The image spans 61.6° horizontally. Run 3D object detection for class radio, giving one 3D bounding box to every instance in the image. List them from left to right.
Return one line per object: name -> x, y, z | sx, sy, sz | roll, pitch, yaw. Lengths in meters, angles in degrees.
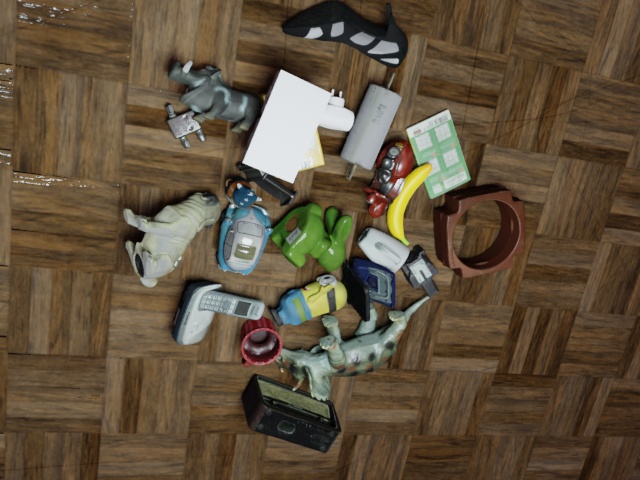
radio -> -0.067, 0.416, 1.285 | 0.229, 0.131, 0.073 | 24, 102, -19

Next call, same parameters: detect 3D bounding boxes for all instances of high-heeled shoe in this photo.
high-heeled shoe -> 0.056, -0.405, 1.106 | 0.249, 0.086, 0.145 | -6, 141, 6

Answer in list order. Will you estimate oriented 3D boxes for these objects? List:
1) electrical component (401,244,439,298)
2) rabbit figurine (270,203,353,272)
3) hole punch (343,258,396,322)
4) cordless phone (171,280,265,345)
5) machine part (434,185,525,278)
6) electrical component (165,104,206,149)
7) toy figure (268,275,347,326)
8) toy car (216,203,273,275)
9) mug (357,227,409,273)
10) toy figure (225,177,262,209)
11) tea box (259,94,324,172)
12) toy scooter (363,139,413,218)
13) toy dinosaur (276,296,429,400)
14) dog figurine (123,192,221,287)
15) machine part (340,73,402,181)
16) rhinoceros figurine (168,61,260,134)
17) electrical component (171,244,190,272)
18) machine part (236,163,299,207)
electrical component -> 0.244, 0.079, 1.298 | 0.075, 0.048, 0.119 | -38, 112, 1
rabbit figurine -> -0.002, -0.004, 1.197 | 0.170, 0.121, 0.159 | 38, 89, -39
hole punch -> 0.111, 0.106, 1.233 | 0.092, 0.116, 0.142 | -24, 132, -18
cordless phone -> -0.226, 0.171, 1.199 | 0.184, 0.089, 0.146 | 16, 102, -22
machine part -> 0.377, -0.023, 1.279 | 0.201, 0.087, 0.201 | -12, 111, -9
electrical component -> -0.273, -0.235, 1.089 | 0.063, 0.021, 0.093 | -25, 110, -5
toy figure -> -0.026, 0.144, 1.238 | 0.180, 0.082, 0.089 | -28, 122, -8
toy car -> -0.166, 0.005, 1.148 | 0.109, 0.103, 0.161 | 14, 101, -16
mug -> 0.140, 0.023, 1.230 | 0.107, 0.109, 0.081 | 36, 99, -8
toy figure -> -0.159, -0.093, 1.090 | 0.064, 0.155, 0.057 | 8, 102, -17
tea box -> -0.059, -0.229, 1.117 | 0.098, 0.068, 0.169 | -15, 109, -9
toy scooter -> 0.141, -0.130, 1.160 | 0.075, 0.135, 0.183 | 25, 105, 17
toy dinosaur -> 0.097, 0.262, 1.290 | 0.405, 0.131, 0.191 | -12, 123, -14
dog figurine -> -0.285, -0.004, 1.098 | 0.190, 0.121, 0.172 | -12, 121, -37
machine part -> 0.108, -0.240, 1.148 | 0.079, 0.079, 0.243 | 20, 102, -19
rhinoceros figurine -> -0.206, -0.282, 1.054 | 0.190, 0.073, 0.112 | 21, 87, -24
electrical component -> -0.336, 0.021, 1.142 | 0.102, 0.045, 0.078 | 20, 103, -18
machine part -> -0.108, -0.122, 1.143 | 0.138, 0.084, 0.039 | 38, 62, -33
